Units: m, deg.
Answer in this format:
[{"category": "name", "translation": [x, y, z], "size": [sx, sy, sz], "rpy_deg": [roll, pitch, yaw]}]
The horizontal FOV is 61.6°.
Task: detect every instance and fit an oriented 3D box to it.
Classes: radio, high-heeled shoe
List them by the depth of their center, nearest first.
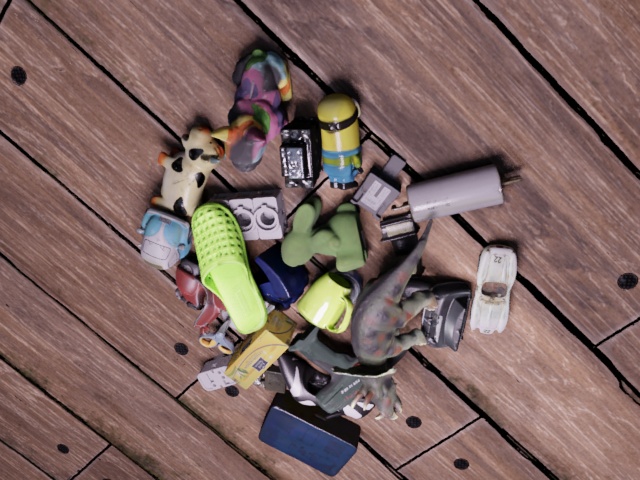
[{"category": "high-heeled shoe", "translation": [0.019, 0.327, 1.240], "size": [0.145, 0.086, 0.248], "rpy_deg": [-31, 110, 20]}, {"category": "radio", "translation": [-0.029, 0.474, 1.319], "size": [0.230, 0.073, 0.131], "rpy_deg": [27, 117, 0]}]

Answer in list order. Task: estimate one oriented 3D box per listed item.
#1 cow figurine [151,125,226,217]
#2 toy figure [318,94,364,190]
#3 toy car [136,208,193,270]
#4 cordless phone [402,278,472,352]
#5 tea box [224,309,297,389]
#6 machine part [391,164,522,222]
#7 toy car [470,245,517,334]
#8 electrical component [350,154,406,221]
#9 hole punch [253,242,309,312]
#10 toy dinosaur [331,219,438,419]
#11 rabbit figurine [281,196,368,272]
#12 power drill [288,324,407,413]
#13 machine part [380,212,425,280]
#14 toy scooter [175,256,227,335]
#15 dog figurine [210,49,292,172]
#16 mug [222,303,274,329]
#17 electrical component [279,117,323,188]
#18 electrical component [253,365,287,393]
[{"category": "cow figurine", "translation": [-0.259, -0.137, 1.085], "size": [0.127, 0.085, 0.194], "rpy_deg": [23, 114, 7]}, {"category": "toy figure", "translation": [0.040, -0.181, 1.003], "size": [0.082, 0.089, 0.180], "rpy_deg": [-1, 111, 5]}, {"category": "toy car", "translation": [-0.332, 0.008, 1.129], "size": [0.109, 0.103, 0.161], "rpy_deg": [24, 152, -2]}, {"category": "cordless phone", "translation": [0.216, 0.147, 1.131], "size": [0.184, 0.089, 0.146], "rpy_deg": [13, 117, 18]}, {"category": "tea box", "translation": [-0.136, 0.247, 1.225], "size": [0.068, 0.098, 0.169], "rpy_deg": [40, 113, -8]}, {"category": "machine part", "translation": [0.252, -0.086, 1.009], "size": [0.243, 0.079, 0.079], "rpy_deg": [-12, 111, 15]}, {"category": "toy car", "translation": [0.349, 0.104, 1.086], "size": [0.074, 0.056, 0.201], "rpy_deg": [5, 114, 9]}, {"category": "electrical component", "translation": [0.122, -0.106, 1.044], "size": [0.075, 0.048, 0.119], "rpy_deg": [37, 117, -7]}, {"category": "hole punch", "translation": [-0.084, 0.074, 1.123], "size": [0.116, 0.142, 0.092], "rpy_deg": [27, 112, 11]}, {"category": "toy dinosaur", "translation": [0.118, 0.156, 1.037], "size": [0.131, 0.192, 0.404], "rpy_deg": [27, 127, 41]}, {"category": "rabbit figurine", "translation": [-0.002, -0.003, 1.070], "size": [0.170, 0.121, 0.159], "rpy_deg": [-13, 102, 11]}, {"category": "power drill", "translation": [0.050, 0.250, 1.188], "size": [0.207, 0.086, 0.232], "rpy_deg": [45, 90, -10]}, {"category": "machine part", "translation": [0.173, 0.015, 1.094], "size": [0.084, 0.039, 0.138], "rpy_deg": [-19, 107, 10]}, {"category": "toy scooter", "translation": [-0.257, 0.125, 1.169], "size": [0.184, 0.075, 0.135], "rpy_deg": [30, 104, 30]}, {"category": "dog figurine", "translation": [-0.119, -0.227, 0.944], "size": [0.109, 0.219, 0.191], "rpy_deg": [8, 116, 4]}, {"category": "mug", "translation": [-0.146, 0.142, 1.180], "size": [0.109, 0.081, 0.107], "rpy_deg": [13, 141, -29]}, {"category": "electrical component", "translation": [-0.034, -0.160, 1.002], "size": [0.058, 0.134, 0.114], "rpy_deg": [0, 116, 12]}, {"category": "electrical component", "translation": [-0.110, 0.332, 1.286], "size": [0.102, 0.045, 0.078], "rpy_deg": [13, 114, 5]}]
